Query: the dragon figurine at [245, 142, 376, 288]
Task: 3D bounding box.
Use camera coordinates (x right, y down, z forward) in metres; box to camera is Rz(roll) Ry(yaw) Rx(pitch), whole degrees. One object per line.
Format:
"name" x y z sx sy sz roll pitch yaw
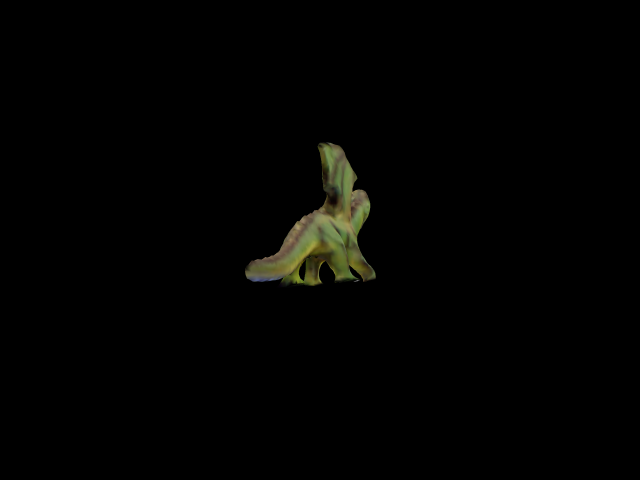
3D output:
"dragon figurine" 0.003 -0.043 0.850 0.122 0.244 0.408 -4 -8 24
